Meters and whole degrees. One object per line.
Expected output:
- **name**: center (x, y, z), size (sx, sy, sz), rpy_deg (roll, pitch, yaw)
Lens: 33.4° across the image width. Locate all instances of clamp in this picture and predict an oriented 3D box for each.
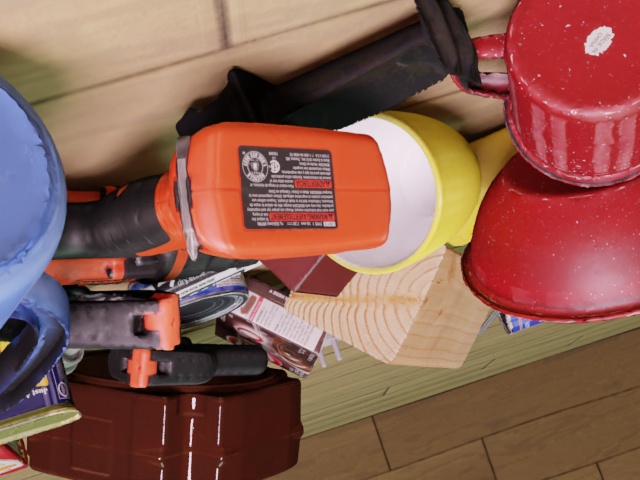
- **clamp**: center (-0.160, 0.044, 0.610), size (0.164, 0.036, 0.210), rpy_deg (-4, -178, -41)
- **clamp**: center (-0.121, 0.091, 0.813), size (0.120, 0.039, 0.171), rpy_deg (-3, 173, 17)

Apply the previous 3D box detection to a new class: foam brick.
- **foam brick**: center (-0.005, 0.001, 0.687), size (0.051, 0.053, 0.078), rpy_deg (-50, 159, 10)

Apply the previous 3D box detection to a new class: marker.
- **marker**: center (-0.096, 0.032, 0.736), size (0.121, 0.020, 0.020), rpy_deg (-24, 168, -18)

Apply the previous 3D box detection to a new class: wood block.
- **wood block**: center (0.064, 0.040, 0.818), size (0.090, 0.091, 0.205), rpy_deg (-65, 159, 2)

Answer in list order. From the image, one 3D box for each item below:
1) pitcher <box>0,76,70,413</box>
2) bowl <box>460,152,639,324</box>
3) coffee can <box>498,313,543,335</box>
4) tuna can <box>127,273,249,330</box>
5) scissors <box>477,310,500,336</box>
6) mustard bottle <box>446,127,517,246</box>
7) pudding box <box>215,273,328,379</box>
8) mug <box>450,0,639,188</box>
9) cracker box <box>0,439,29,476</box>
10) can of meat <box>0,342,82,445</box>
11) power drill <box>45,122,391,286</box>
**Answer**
- **pitcher**: center (-0.188, 0.027, 0.438), size (0.243, 0.145, 0.149), rpy_deg (-38, -174, 45)
- **bowl**: center (0.151, -0.021, 0.591), size (0.162, 0.055, 0.162), rpy_deg (-15, -154, 7)
- **coffee can**: center (0.219, 0.015, 0.964), size (0.140, 0.103, 0.103), rpy_deg (-20, 166, 3)
- **tuna can**: center (-0.097, 0.040, 0.791), size (0.086, 0.034, 0.086), rpy_deg (-18, 166, -5)
- **scissors**: center (0.205, -0.003, 0.897), size (0.096, 0.016, 0.202), rpy_deg (-21, 148, -57)
- **mustard bottle**: center (0.160, -0.058, 0.701), size (0.192, 0.058, 0.096), rpy_deg (-23, 159, 19)
- **pudding box**: center (-0.040, 0.073, 0.886), size (0.090, 0.039, 0.113), rpy_deg (25, 160, 2)
- **mug**: center (0.121, -0.083, 0.519), size (0.117, 0.093, 0.081), rpy_deg (8, 167, 16)
- **cracker box**: center (-0.351, 0.180, 0.922), size (0.164, 0.072, 0.214), rpy_deg (-15, 166, -13)
- **can of meat**: center (-0.225, 0.096, 0.733), size (0.102, 0.084, 0.057), rpy_deg (-17, 166, -10)
- **power drill**: center (-0.055, -0.009, 0.526), size (0.184, 0.057, 0.188), rpy_deg (-4, 174, -42)
